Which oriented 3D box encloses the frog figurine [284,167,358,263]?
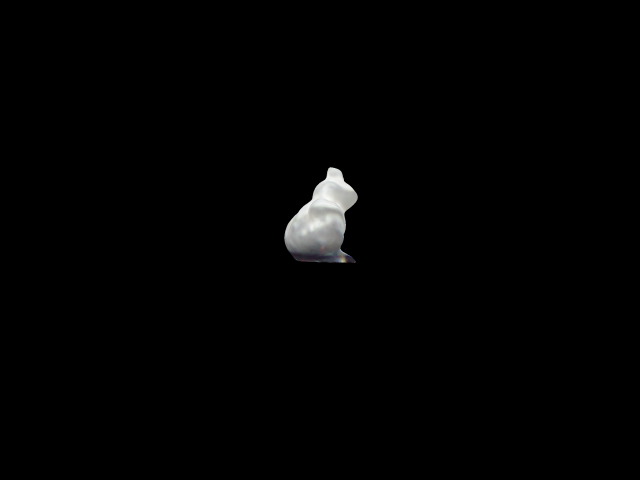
[{"bbox_3d":[0.003,-0.043,0.850,0.123,0.160,0.137,0,-2,-2],"label":"frog figurine"}]
